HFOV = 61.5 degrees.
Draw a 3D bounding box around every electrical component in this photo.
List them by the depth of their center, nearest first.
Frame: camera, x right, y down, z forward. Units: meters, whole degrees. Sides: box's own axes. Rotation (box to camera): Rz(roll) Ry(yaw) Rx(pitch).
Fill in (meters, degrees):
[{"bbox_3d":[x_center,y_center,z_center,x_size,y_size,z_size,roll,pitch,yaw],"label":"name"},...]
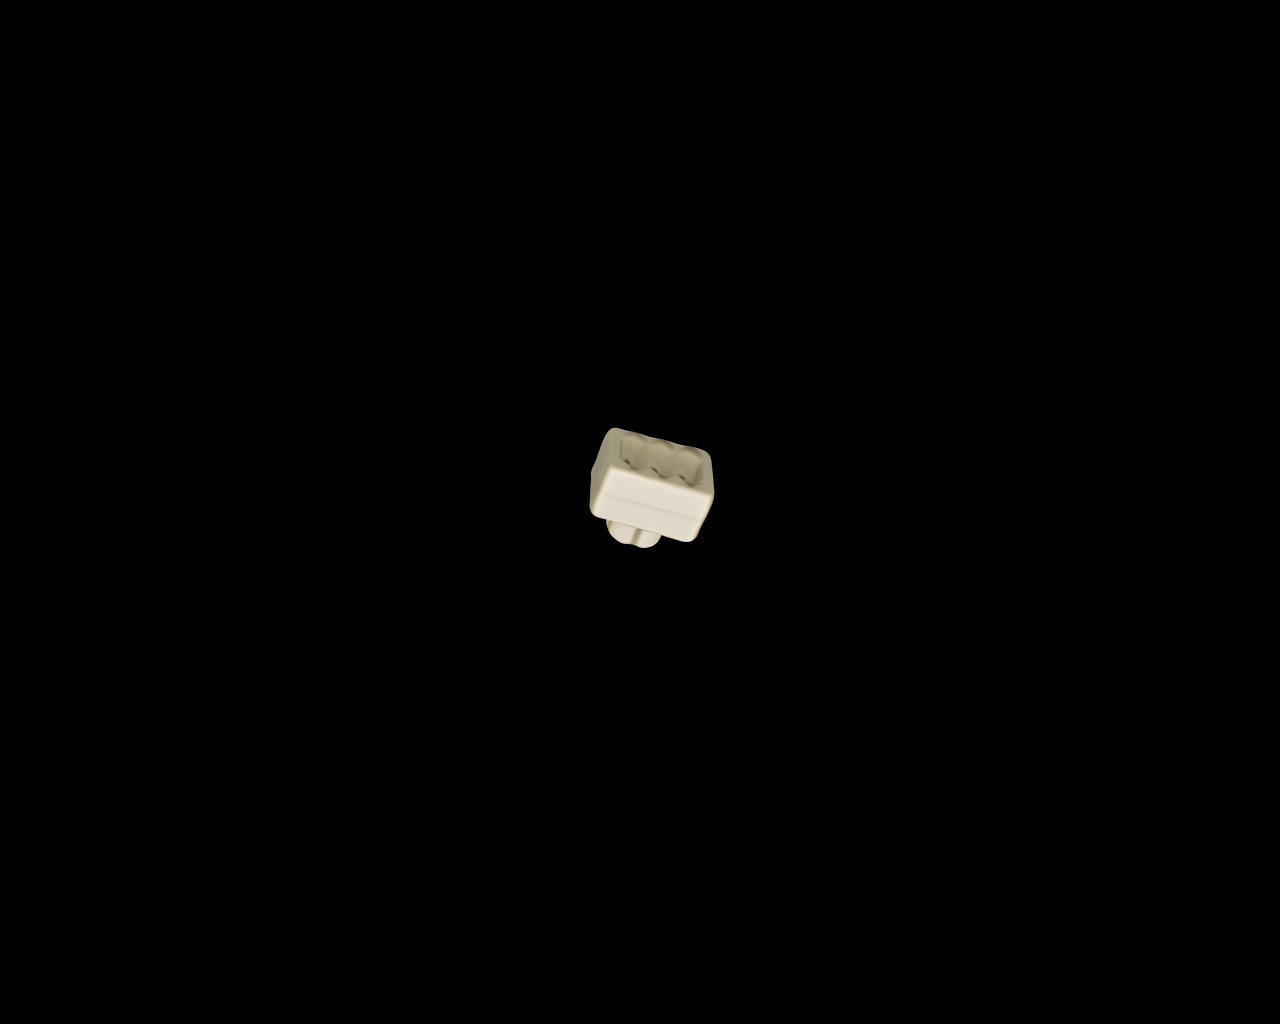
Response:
[{"bbox_3d":[0.001,-0.003,0.650,0.066,0.076,0.047,15,36,-11],"label":"electrical component"}]
